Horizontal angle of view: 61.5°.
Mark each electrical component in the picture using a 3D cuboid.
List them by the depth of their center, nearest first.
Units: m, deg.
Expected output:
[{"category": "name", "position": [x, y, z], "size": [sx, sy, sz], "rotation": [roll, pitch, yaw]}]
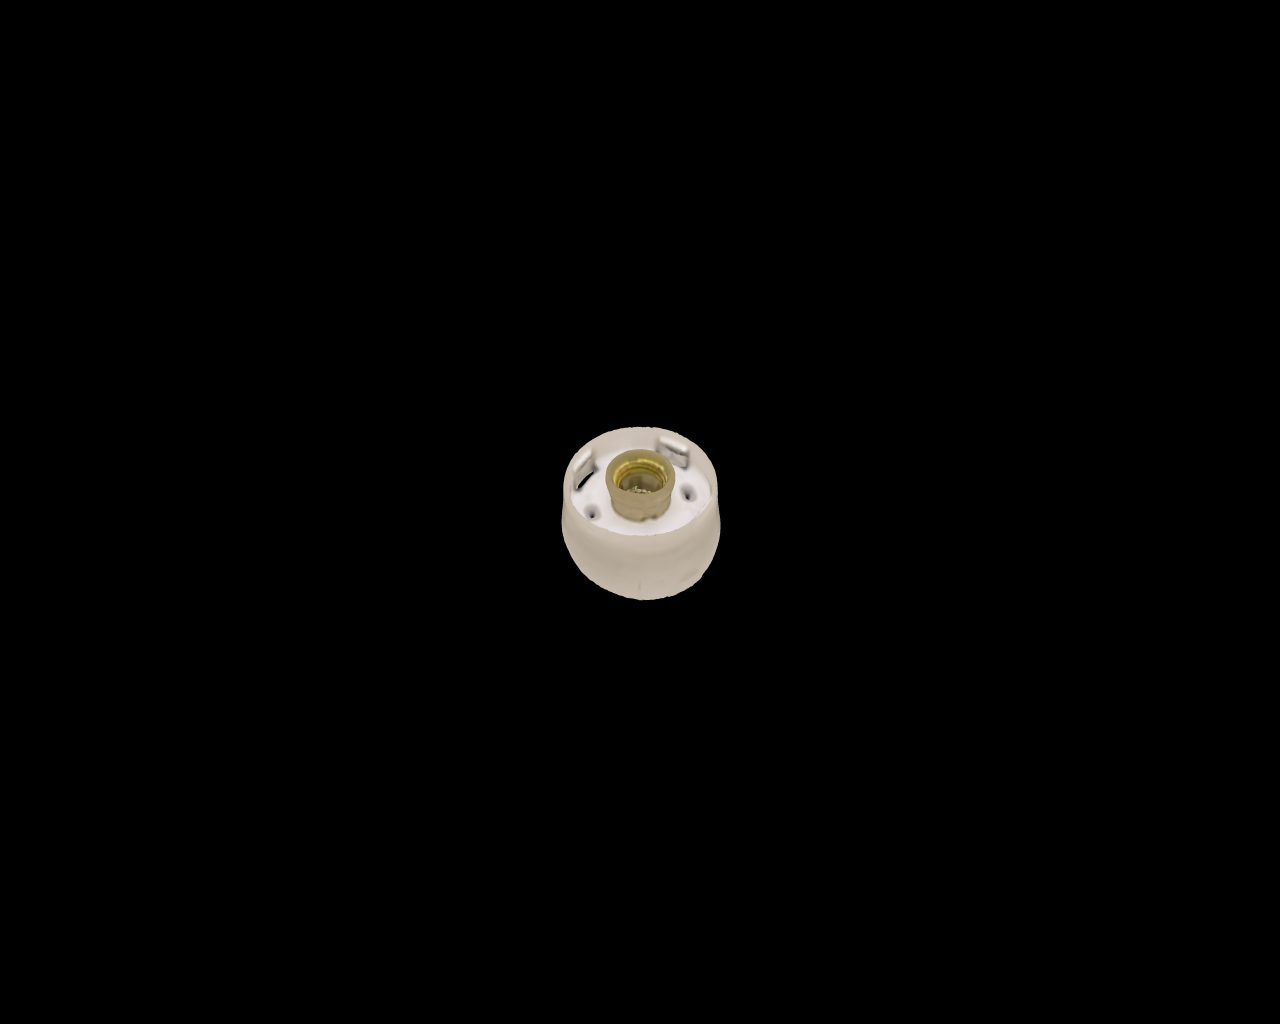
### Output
[{"category": "electrical component", "position": [0.001, -0.003, 0.650], "size": [0.099, 0.099, 0.064], "rotation": [0, -40, 0]}]
